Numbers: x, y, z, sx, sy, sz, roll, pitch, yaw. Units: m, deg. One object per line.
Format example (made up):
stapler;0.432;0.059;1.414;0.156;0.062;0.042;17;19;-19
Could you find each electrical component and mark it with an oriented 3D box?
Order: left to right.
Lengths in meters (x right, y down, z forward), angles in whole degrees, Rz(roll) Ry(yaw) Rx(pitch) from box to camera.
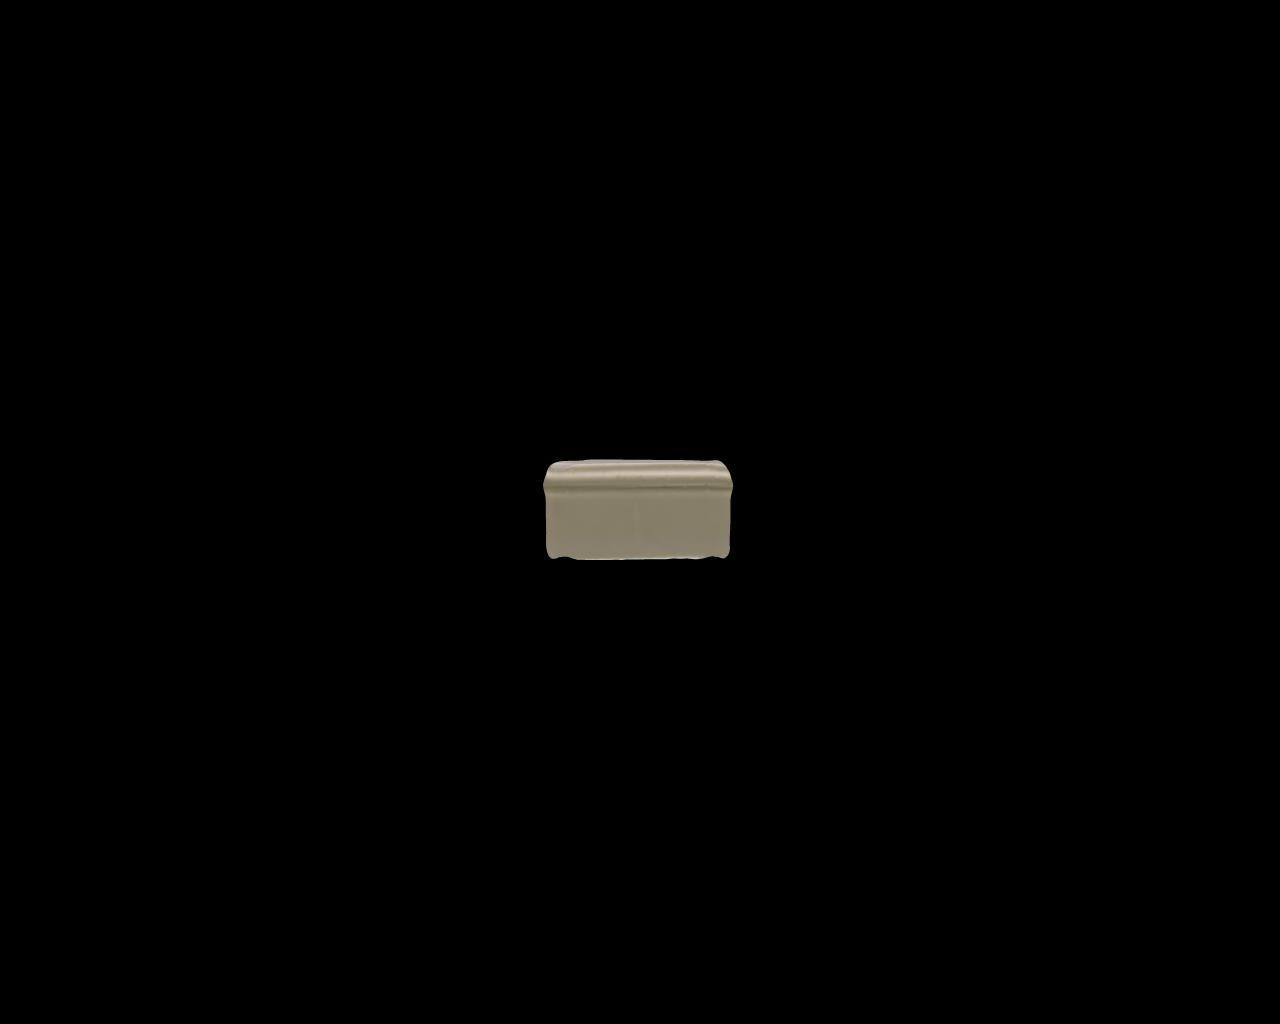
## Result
electrical component;0.001;-0.003;0.650;0.109;0.056;0.109;0;4;2
